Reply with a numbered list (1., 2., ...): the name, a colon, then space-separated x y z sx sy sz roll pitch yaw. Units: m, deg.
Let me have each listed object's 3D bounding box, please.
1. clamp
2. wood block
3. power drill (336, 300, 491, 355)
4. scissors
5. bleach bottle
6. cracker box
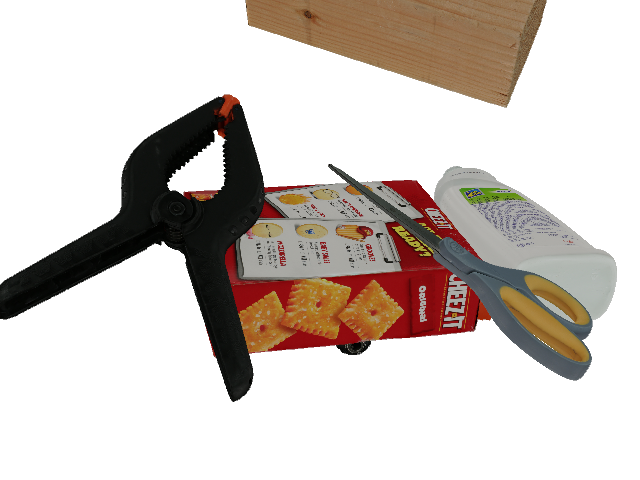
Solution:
1. clamp: -0.085 -0.004 0.685 0.164 0.209 0.036 25 -30 6
2. wood block: 0.055 -0.184 0.774 0.206 0.090 0.091 20 -26 12
3. power drill: 0.089 0.059 1.163 0.187 0.057 0.184 -4 28 -8
4. scissors: 0.098 0.011 0.681 0.202 0.016 0.096 45 30 22
5. bleach bottle: 0.175 -0.011 1.002 0.102 0.068 0.251 0 25 -13
6. cracker box: 0.003 0.018 0.873 0.213 0.072 0.164 -3 28 -15
